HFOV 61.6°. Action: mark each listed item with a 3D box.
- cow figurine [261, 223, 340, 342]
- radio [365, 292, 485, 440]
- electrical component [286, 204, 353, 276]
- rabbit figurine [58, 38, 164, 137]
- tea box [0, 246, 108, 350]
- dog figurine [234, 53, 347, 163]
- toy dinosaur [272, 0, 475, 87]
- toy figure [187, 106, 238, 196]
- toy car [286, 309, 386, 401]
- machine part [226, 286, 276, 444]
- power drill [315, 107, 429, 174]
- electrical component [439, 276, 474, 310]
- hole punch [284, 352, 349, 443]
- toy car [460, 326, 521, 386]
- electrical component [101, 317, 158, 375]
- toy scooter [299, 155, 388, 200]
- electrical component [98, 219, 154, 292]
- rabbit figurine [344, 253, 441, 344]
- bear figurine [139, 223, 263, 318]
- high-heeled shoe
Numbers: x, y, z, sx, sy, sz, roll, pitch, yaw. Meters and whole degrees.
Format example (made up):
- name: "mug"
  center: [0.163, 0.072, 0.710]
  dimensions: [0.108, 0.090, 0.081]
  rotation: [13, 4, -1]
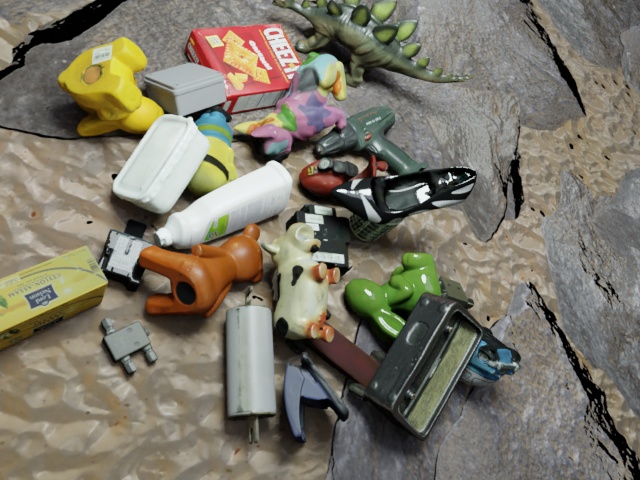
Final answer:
- name: "cow figurine"
  center: [-0.037, 0.067, 0.892]
  dimensions: [0.085, 0.127, 0.195]
  rotation: [22, 70, -59]
- name: "radio"
  center: [0.183, 0.212, 0.929]
  dimensions: [0.131, 0.073, 0.229]
  rotation: [45, 71, -37]
- name: "electrical component"
  center: [-0.002, -0.003, 1.016]
  dimensions: [0.115, 0.058, 0.134]
  rotation: [10, 62, -26]
- name: "rabbit figurine"
  center: [-0.340, -0.227, 0.905]
  dimensions: [0.162, 0.173, 0.122]
  rotation: [-19, 70, 13]
- name: "tea box"
  center: [-0.393, 0.083, 0.747]
  dimensions: [0.169, 0.098, 0.068]
  rotation: [-29, 81, -33]
- name: "dog figurine"
  center: [-0.058, -0.255, 1.047]
  dimensions: [0.219, 0.191, 0.109]
  rotation: [-22, 33, -30]
- name: "toy dinosaur"
  center: [0.113, -0.440, 1.204]
  dimensions: [0.471, 0.198, 0.105]
  rotation: [23, 61, -14]
- name: "toy figure"
  center: [-0.203, -0.160, 0.971]
  dimensions: [0.089, 0.082, 0.180]
  rotation: [21, 59, -41]
- name: "toy car"
  center: [0.034, 0.197, 0.939]
  dimensions: [0.202, 0.053, 0.089]
  rotation: [38, 65, -4]
- name: "machine part"
  center: [-0.111, 0.193, 0.850]
  dimensions: [0.079, 0.079, 0.243]
  rotation: [5, 64, -25]
- name: "power drill"
  center: [0.121, -0.183, 1.162]
  dimensions: [0.207, 0.086, 0.232]
  rotation: [41, 52, 5]
- name: "electrical component"
  center: [0.264, 0.119, 1.105]
  dimensions: [0.102, 0.045, 0.078]
  rotation: [15, 32, -23]
- name: "hole punch"
  center: [-0.022, 0.251, 0.843]
  dimensions: [0.092, 0.142, 0.116]
  rotation: [-33, 66, -9]
- name: "toy car"
  center: [0.297, 0.224, 1.027]
  dimensions: [0.109, 0.162, 0.102]
  rotation: [11, 106, -31]
- name: "electrical component"
  center: [-0.290, 0.152, 0.812]
  dimensions: [0.063, 0.021, 0.094]
  rotation: [-27, 80, -35]
- name: "toy scooter"
  center: [0.057, -0.124, 1.059]
  dimensions: [0.184, 0.135, 0.075]
  rotation: [10, 64, -22]
- name: "electrical component"
  center: [-0.305, 0.016, 0.856]
  dimensions: [0.075, 0.048, 0.119]
  rotation: [25, 59, -16]
- name: "rabbit figurine"
  center: [0.132, 0.114, 1.014]
  dimensions: [0.170, 0.121, 0.159]
  rotation: [-6, 75, -10]
- name: "bear figurine"
  center: [-0.181, 0.043, 0.880]
  dimensions: [0.132, 0.120, 0.196]
  rotation: [6, 23, 20]
- name: "high-heeled shoe"
  center: [0.154, -0.093, 0.958]
  dimensions: [0.249, 0.145, 0.086]
  rotation: [3, 65, -26]
